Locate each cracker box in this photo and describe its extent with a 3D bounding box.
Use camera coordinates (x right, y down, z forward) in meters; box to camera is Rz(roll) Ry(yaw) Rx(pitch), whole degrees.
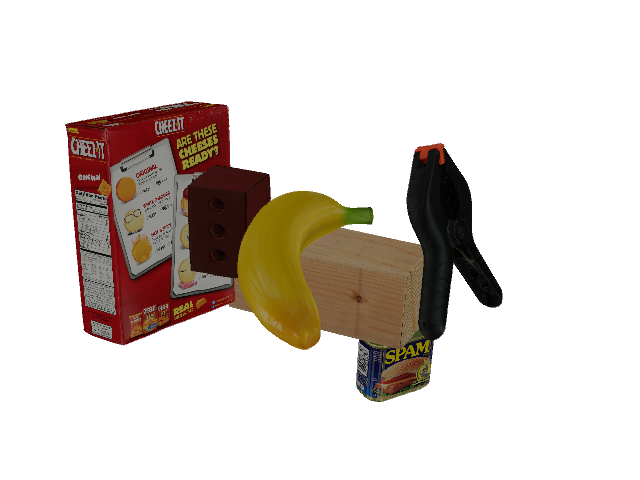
[{"bbox_3d":[-0.166,-0.022,1.071,0.072,0.214,0.163,11,20,37],"label":"cracker box"}]

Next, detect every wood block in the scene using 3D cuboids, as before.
[{"bbox_3d":[0.010,0.041,1.174,0.206,0.091,0.090,13,25,21],"label":"wood block"}]

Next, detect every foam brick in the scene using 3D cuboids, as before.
[{"bbox_3d":[-0.074,-0.016,0.880,0.053,0.078,0.051,9,24,20],"label":"foam brick"}]

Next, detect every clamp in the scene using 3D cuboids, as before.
[{"bbox_3d":[0.109,0.003,0.955,0.039,0.171,0.120,-12,14,36],"label":"clamp"}]

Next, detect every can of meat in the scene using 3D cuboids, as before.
[{"bbox_3d":[0.094,0.148,1.345,0.101,0.084,0.058,-12,29,-29],"label":"can of meat"}]

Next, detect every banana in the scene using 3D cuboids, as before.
[{"bbox_3d":[-0.016,0.007,0.649,0.070,0.037,0.197,4,24,11],"label":"banana"}]
